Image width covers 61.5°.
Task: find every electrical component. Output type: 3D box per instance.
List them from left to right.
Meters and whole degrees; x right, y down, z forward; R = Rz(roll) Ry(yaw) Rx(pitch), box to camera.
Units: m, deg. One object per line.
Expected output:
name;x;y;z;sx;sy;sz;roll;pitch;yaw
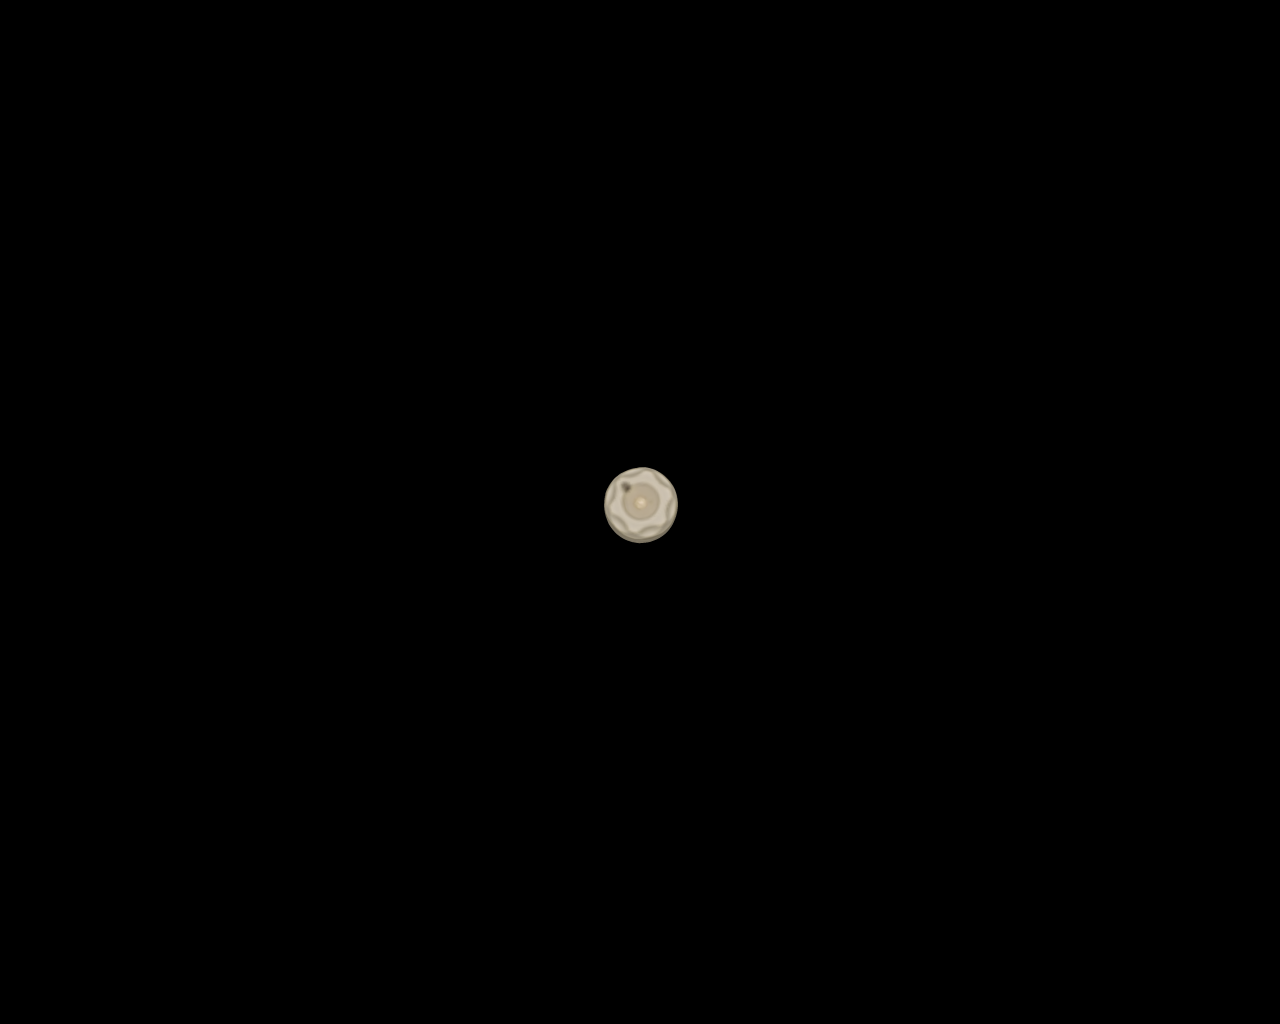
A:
electrical component;0.001;-0.003;0.650;0.043;0.043;0.062;0;-7;0
